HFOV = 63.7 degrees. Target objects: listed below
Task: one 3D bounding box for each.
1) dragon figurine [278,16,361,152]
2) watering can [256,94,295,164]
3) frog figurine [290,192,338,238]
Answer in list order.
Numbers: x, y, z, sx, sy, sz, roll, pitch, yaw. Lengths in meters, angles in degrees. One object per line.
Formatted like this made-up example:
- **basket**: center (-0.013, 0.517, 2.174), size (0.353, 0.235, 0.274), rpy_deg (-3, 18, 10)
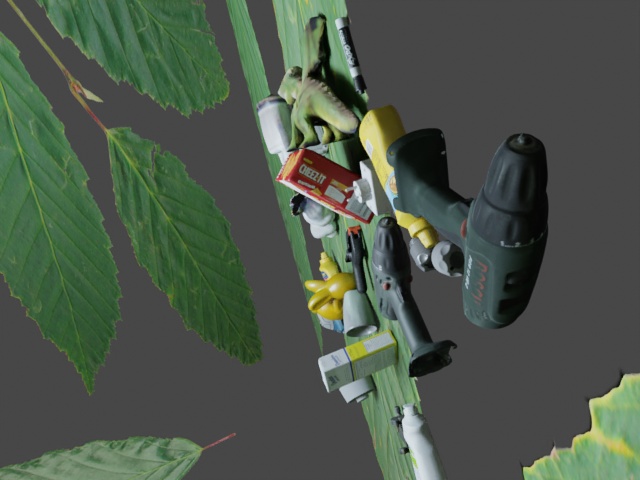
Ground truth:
- **dragon figurine**: center (-0.008, -0.293, 0.962), size (0.410, 0.122, 0.242), rpy_deg (-172, 73, -71)
- **watering can**: center (-0.116, -0.329, 1.539), size (0.347, 0.104, 0.224), rpy_deg (-175, 69, -82)
- **frog figurine**: center (0.004, -0.070, 1.395), size (0.158, 0.123, 0.138), rpy_deg (37, 177, -24)
